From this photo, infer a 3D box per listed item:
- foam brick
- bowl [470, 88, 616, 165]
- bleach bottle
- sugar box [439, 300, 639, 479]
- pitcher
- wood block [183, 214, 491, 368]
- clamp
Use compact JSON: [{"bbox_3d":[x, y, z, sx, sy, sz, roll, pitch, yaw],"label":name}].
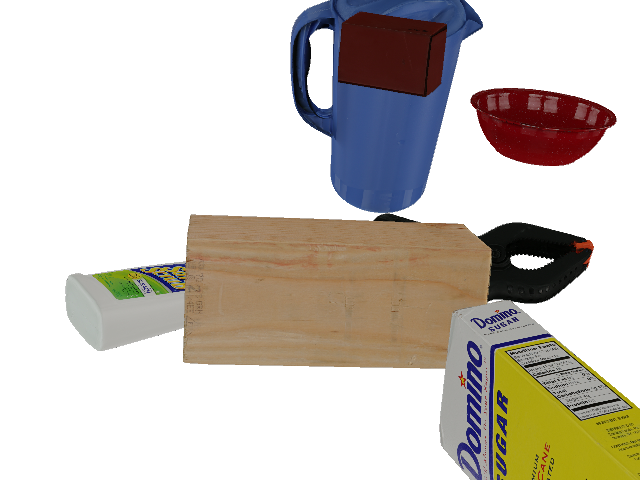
[{"bbox_3d":[0.059,-0.153,0.875,0.078,0.051,0.053,13,25,18],"label":"foam brick"},{"bbox_3d":[0.245,-0.124,1.197,0.162,0.055,0.162,4,23,-2],"label":"bowl"},{"bbox_3d":[-0.164,0.060,1.260,0.250,0.068,0.103,-13,33,-33],"label":"bleach bottle"},{"bbox_3d":[0.122,0.111,0.537,0.048,0.093,0.176,-10,28,-25],"label":"sugar box"},{"bbox_3d":[0.061,-0.148,1.114,0.149,0.243,0.144,33,51,25],"label":"pitcher"},{"bbox_3d":[0.007,0.036,0.763,0.206,0.090,0.091,2,11,-6],"label":"wood block"},{"bbox_3d":[0.163,0.033,1.024,0.210,0.164,0.036,-2,-43,-5],"label":"clamp"}]
